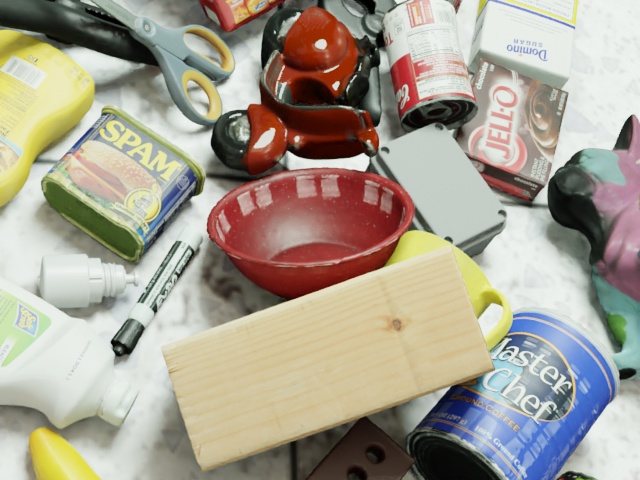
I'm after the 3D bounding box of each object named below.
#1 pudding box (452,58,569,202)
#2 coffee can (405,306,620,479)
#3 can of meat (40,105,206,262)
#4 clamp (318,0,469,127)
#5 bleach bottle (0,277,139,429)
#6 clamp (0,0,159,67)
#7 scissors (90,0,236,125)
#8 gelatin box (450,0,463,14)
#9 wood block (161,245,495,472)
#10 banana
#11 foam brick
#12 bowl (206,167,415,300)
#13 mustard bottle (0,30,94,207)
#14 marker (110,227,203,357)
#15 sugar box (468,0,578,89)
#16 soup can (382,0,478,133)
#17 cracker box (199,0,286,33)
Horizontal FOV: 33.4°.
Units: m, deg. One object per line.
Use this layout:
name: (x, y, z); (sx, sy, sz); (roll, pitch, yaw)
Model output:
pudding box: (0.170, -0.100, 0.973); (0.090, 0.039, 0.113); (21, 58, -2)
coffee can: (0.145, 0.133, 0.802); (0.103, 0.103, 0.140); (41, 60, 9)
can of meat: (-0.156, -0.044, 0.844); (0.102, 0.057, 0.083); (34, 62, 5)
clamp: (0.045, -0.183, 0.986); (0.120, 0.039, 0.171); (-36, 77, -32)
bleach bottle: (-0.250, 0.070, 0.753); (0.251, 0.068, 0.102); (27, 60, -3)
clamp: (-0.213, -0.180, 0.868); (0.209, 0.036, 0.165); (15, 17, -27)
scissors: (-0.138, -0.151, 0.869); (0.201, 0.016, 0.096); (8, 73, -53)
gelatin box: (0.122, -0.245, 1.008); (0.030, 0.089, 0.073); (18, 59, -6)
wood block: (0.007, 0.083, 0.745); (0.206, 0.090, 0.091); (-19, 83, 3)
banana: (-0.121, 0.197, 0.736); (0.198, 0.037, 0.069); (25, 40, -3)
foam brick: (0.021, 0.177, 0.774); (0.053, 0.051, 0.078); (40, 60, 8)
bowl: (-0.005, 0.001, 0.836); (0.162, 0.055, 0.162); (-4, 30, 2)
mustard bottle: (-0.265, -0.076, 0.829); (0.096, 0.058, 0.191); (29, 58, 3)
marker: (-0.127, 0.040, 0.827); (0.020, 0.020, 0.121); (28, 58, 1)
sugar box: (0.204, -0.228, 1.049); (0.093, 0.048, 0.176); (18, 63, -5)
soup can: (0.095, -0.152, 0.930); (0.068, 0.069, 0.102); (-4, 71, -17)
cracker box: (-0.061, -0.313, 0.914); (0.164, 0.213, 0.072); (-32, 35, -11)
